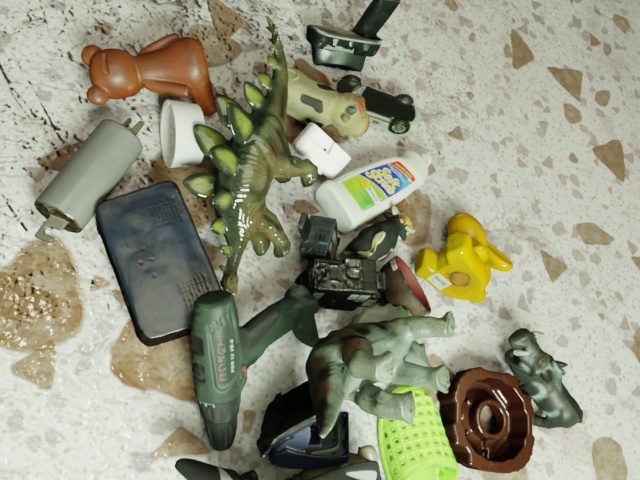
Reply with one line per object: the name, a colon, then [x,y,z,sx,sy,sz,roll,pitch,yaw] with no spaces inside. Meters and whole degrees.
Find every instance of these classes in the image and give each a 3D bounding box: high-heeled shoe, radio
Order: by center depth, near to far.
high-heeled shoe: [-0.046,0.294,0.679,0.249,0.086,0.145,29,59,7]
radio: [-0.240,0.036,0.805,0.131,0.073,0.229,-20,77,-26]

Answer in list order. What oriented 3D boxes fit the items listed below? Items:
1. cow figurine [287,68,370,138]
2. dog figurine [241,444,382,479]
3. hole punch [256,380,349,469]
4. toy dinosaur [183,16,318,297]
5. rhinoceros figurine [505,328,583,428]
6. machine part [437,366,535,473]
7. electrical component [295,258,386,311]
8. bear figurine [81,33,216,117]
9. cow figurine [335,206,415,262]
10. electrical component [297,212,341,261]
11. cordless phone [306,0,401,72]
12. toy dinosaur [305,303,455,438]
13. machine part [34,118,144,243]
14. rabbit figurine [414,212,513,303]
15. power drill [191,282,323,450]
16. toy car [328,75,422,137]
cow figurine: [0.003,-0.249,0.978,0.195,0.127,0.085,26,66,-7]
dog figurine: [-0.025,0.340,0.742,0.190,0.121,0.172,27,58,-5]
hole punch: [-0.018,0.266,0.762,0.116,0.142,0.092,-28,106,11]
toy dinosaur: [-0.100,-0.137,0.859,0.198,0.105,0.471,34,58,-41]
rhinoceros figurine: [0.385,0.245,0.941,0.073,0.112,0.190,-31,91,-25]
machine part: [0.281,0.303,0.909,0.179,0.056,0.179,7,68,-19]
electrical component: [0.035,0.073,0.869,0.134,0.115,0.058,6,68,-18]
bear figurine: [-0.283,-0.268,0.899,0.196,0.132,0.120,-16,74,-7]
cow figurine: [0.110,-0.008,0.941,0.167,0.098,0.068,-39,81,-28]
electrical component: [-0.002,-0.003,0.883,0.048,0.119,0.075,10,61,13]
cordless phone: [0.063,-0.414,1.033,0.146,0.184,0.088,2,74,-20]
toy dinosaur: [0.059,0.166,0.738,0.404,0.192,0.131,0,86,-51]
machine part: [-0.347,-0.098,0.812,0.079,0.079,0.243,30,63,-8]
rabbit figurine: [0.274,0.020,0.989,0.162,0.122,0.173,31,43,-11]
power drill: [-0.093,0.165,0.787,0.207,0.086,0.231,-21,112,-31]
toy car: [0.107,-0.264,1.065,0.202,0.056,0.073,16,71,-13]
